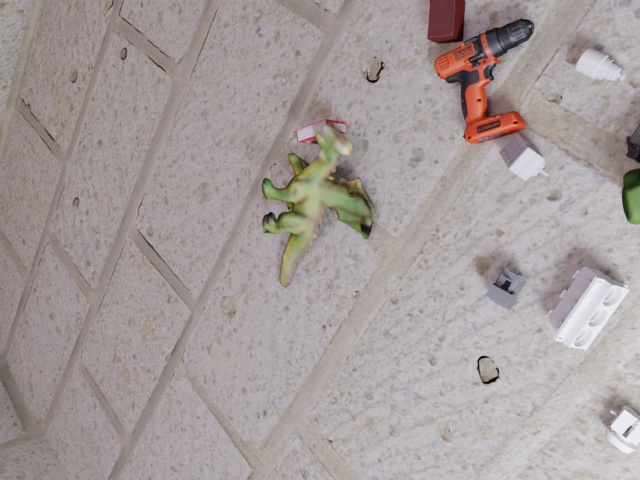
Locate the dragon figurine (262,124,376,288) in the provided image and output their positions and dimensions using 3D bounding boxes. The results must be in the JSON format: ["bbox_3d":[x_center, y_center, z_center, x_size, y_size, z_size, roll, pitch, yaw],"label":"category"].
[{"bbox_3d":[0.003,-0.057,1.135,0.243,0.124,0.403,12,116,30],"label":"dragon figurine"}]
